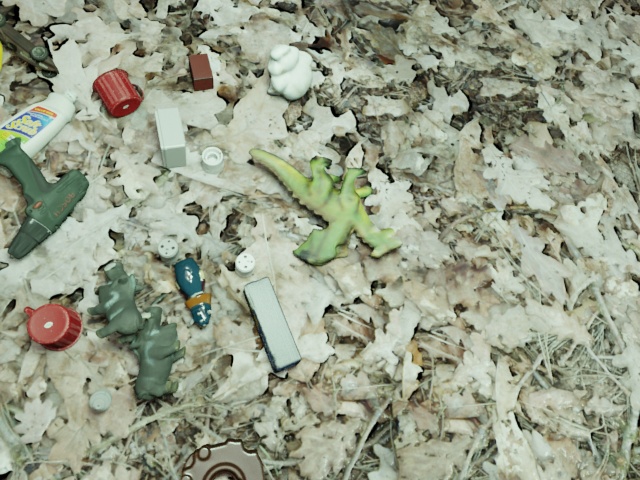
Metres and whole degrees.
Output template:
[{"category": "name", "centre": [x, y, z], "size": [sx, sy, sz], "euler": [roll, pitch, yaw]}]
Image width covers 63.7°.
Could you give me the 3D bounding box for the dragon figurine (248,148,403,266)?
[{"category": "dragon figurine", "centre": [0.004, -0.062, 1.236], "size": [0.410, 0.121, 0.245], "euler": [14, 77, -4]}]

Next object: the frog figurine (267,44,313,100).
[{"category": "frog figurine", "centre": [-0.074, -0.440, 1.324], "size": [0.139, 0.157, 0.123], "euler": [-41, 84, -20]}]
